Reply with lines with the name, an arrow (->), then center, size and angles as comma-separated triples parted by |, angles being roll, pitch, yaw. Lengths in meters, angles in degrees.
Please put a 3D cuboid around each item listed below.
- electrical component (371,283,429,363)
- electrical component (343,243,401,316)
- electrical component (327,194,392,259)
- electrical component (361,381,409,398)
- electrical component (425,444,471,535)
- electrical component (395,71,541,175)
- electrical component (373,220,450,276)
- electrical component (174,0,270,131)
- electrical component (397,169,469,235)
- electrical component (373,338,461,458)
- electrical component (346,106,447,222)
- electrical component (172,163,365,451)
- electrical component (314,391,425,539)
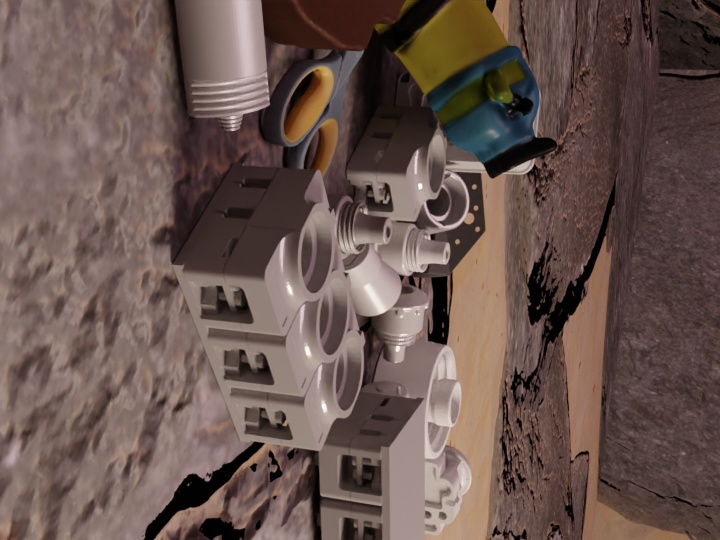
electrical component -> 0.030, 0.044, 0.877 | 0.048, 0.048, 0.062 | -41, 140, -63
electrical component -> 0.000, 0.000, 0.785 | 0.065, 0.044, 0.044 | 56, 42, -54
electrical component -> -0.010, -0.028, 0.713 | 0.048, 0.062, 0.048 | 5, 90, -71
electrical component -> 0.020, 0.127, 0.873 | 0.040, 0.040, 0.078 | -46, 137, -61
electrical component -> 0.073, 0.201, 1.019 | 0.057, 0.058, 0.078 | -43, 135, -59
electrical component -> 0.089, -0.123, 0.899 | 0.057, 0.113, 0.078 | 12, 84, -68
electrical component -> 0.040, -0.016, 0.861 | 0.048, 0.062, 0.048 | 6, 90, -70
electrical component -> -0.070, -0.111, 0.550 | 0.043, 0.043, 0.081 | -48, 139, -60
electrical component -> 0.057, -0.056, 0.886 | 0.055, 0.047, 0.055 | 2, 86, -33
electrical component -> 0.054, 0.113, 0.938 | 0.108, 0.060, 0.108 | 5, 90, -71
electrical component -> 0.033, -0.083, 0.832 | 0.089, 0.056, 0.050 | -66, 153, -44
electrical component -> -0.044, 0.024, 0.630 | 0.089, 0.062, 0.150 | -67, 154, -42
electrical component -> 0.007, 0.179, 0.818 | 0.089, 0.062, 0.150 | -40, 132, -64
